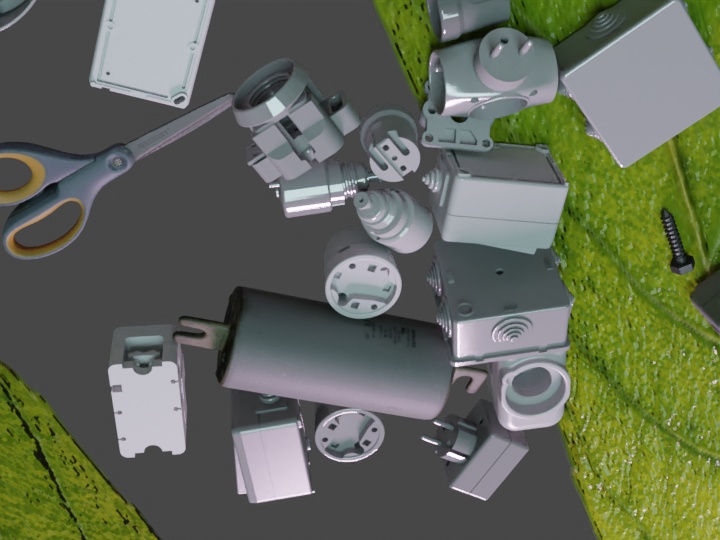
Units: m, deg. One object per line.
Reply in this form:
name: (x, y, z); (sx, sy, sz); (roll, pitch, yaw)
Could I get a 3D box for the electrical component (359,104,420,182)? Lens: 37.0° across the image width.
electrical component: (0.021, -0.086, 0.737); (0.040, 0.046, 0.040); (-3, 125, -4)

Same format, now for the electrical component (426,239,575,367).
electrical component: (0.101, 0.017, 0.784); (0.100, 0.099, 0.048); (-8, 136, -2)

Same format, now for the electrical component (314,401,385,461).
electrical component: (-0.011, 0.117, 0.864); (0.055, 0.047, 0.055); (-3, 123, -5)

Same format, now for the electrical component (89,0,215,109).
electrical component: (-0.125, -0.159, 0.662); (0.062, 0.061, 0.096); (12, 120, -15)

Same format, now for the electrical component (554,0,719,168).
electrical component: (0.188, -0.133, 0.727); (0.100, 0.048, 0.099); (-34, 121, 14)

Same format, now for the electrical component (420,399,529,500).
electrical component: (0.087, 0.143, 0.894); (0.077, 0.047, 0.065); (24, 117, -21)

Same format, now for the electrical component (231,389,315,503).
electrical component: (-0.075, 0.129, 0.855); (0.061, 0.061, 0.096); (-9, 123, -1)

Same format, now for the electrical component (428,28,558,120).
electrical component: (0.091, -0.131, 0.699); (0.077, 0.079, 0.044); (-8, 80, -9)

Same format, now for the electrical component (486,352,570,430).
electrical component: (0.132, 0.077, 0.850); (0.054, 0.059, 0.095); (-7, 123, -3)

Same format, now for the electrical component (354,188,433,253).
electrical component: (0.020, -0.038, 0.757); (0.040, 0.040, 0.078); (-38, 151, 17)

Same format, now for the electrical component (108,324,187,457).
electrical component: (-0.161, 0.089, 0.821); (0.050, 0.055, 0.089); (-3, 123, -6)

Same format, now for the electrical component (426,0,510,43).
electrical component: (0.069, -0.172, 0.693); (0.046, 0.040, 0.040); (-15, 124, -4)

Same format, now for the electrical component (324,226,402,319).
electrical component: (0.000, 0.000, 0.790); (0.055, 0.047, 0.055); (-3, 123, -5)

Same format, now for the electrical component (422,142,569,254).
electrical component: (0.089, -0.052, 0.759); (0.096, 0.061, 0.061); (4, 122, -10)

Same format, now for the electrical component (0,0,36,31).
electrical component: (-0.233, -0.188, 0.627); (0.099, 0.064, 0.099); (-3, 123, -5)

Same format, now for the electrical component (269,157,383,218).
electrical component: (-0.024, -0.061, 0.751); (0.078, 0.040, 0.040); (-9, 123, -2)

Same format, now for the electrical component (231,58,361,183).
electrical component: (-0.048, -0.102, 0.712); (0.078, 0.058, 0.057); (-31, 124, 13)

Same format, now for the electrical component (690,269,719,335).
electrical component: (0.317, 0.018, 0.839); (0.096, 0.061, 0.062); (-42, 119, 9)
